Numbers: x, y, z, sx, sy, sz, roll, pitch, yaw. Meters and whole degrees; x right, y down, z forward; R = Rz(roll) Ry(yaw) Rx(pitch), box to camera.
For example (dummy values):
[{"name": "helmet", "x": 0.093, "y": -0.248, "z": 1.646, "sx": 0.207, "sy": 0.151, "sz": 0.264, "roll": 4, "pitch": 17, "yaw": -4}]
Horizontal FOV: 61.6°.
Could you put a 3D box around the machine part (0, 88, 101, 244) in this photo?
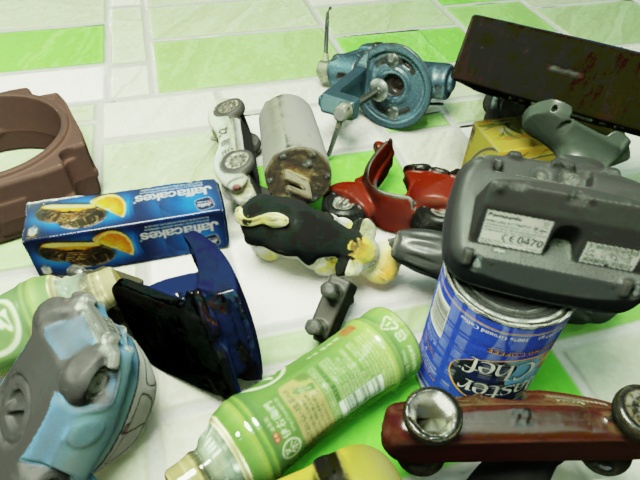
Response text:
[{"name": "machine part", "x": -0.382, "y": -0.092, "z": 0.634, "sx": 0.201, "sy": 0.087, "sz": 0.202, "roll": -22, "pitch": 49, "yaw": -22}]

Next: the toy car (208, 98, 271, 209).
[{"name": "toy car", "x": -0.102, "y": -0.103, "z": 0.661, "sx": 0.056, "sy": 0.073, "sz": 0.202, "roll": -19, "pitch": 46, "yaw": 4}]

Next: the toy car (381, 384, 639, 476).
[{"name": "toy car", "x": 0.144, "y": 0.131, "z": 0.378, "sx": 0.202, "sy": 0.089, "sz": 0.053, "roll": -3, "pitch": 49, "yaw": 3}]

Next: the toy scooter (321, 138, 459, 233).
[{"name": "toy scooter", "x": 0.099, "y": -0.060, "z": 0.626, "sx": 0.184, "sy": 0.075, "sz": 0.135, "roll": 9, "pitch": 55, "yaw": 12}]

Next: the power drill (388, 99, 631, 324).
[{"name": "power drill", "x": 0.206, "y": -0.030, "z": 0.533, "sx": 0.232, "sy": 0.086, "sz": 0.207, "roll": 24, "pitch": 77, "yaw": -2}]

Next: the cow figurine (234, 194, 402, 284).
[{"name": "cow figurine", "x": 0.000, "y": -0.003, "z": 0.543, "sx": 0.167, "sy": 0.098, "sz": 0.068, "roll": 14, "pitch": 80, "yaw": 13}]

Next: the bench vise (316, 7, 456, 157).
[{"name": "bench vise", "x": 0.064, "y": -0.222, "z": 0.761, "sx": 0.224, "sy": 0.128, "sz": 0.240, "roll": 25, "pitch": 42, "yaw": 19}]

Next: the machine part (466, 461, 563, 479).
[{"name": "machine part", "x": 0.137, "y": 0.195, "z": 0.404, "sx": 0.084, "sy": 0.039, "sz": 0.139, "roll": 24, "pitch": 50, "yaw": 31}]

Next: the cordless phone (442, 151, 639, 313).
[{"name": "cordless phone", "x": 0.176, "y": -0.036, "z": 0.421, "sx": 0.147, "sy": 0.088, "sz": 0.184, "roll": 12, "pitch": 34, "yaw": 10}]

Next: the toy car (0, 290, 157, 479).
[{"name": "toy car", "x": -0.182, "y": 0.121, "z": 0.411, "sx": 0.109, "sy": 0.161, "sz": 0.103, "roll": 39, "pitch": 10, "yaw": 36}]

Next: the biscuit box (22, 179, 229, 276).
[{"name": "biscuit box", "x": -0.203, "y": -0.015, "z": 0.580, "sx": 0.203, "sy": 0.062, "sz": 0.059, "roll": -10, "pitch": 47, "yaw": -12}]

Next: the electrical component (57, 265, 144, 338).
[{"name": "electrical component", "x": -0.218, "y": 0.061, "z": 0.520, "sx": 0.102, "sy": 0.045, "sz": 0.078, "roll": 14, "pitch": 18, "yaw": 8}]

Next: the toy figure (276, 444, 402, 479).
[{"name": "toy figure", "x": -0.025, "y": 0.198, "z": 0.356, "sx": 0.180, "sy": 0.089, "sz": 0.082, "roll": -11, "pitch": 54, "yaw": -16}]

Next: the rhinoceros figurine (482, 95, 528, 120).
[{"name": "rhinoceros figurine", "x": 0.264, "y": -0.200, "z": 0.751, "sx": 0.073, "sy": 0.112, "sz": 0.190, "roll": -1, "pitch": 25, "yaw": 3}]

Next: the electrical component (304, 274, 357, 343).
[{"name": "electrical component", "x": 0.012, "y": 0.067, "z": 0.507, "sx": 0.021, "sy": 0.094, "sz": 0.063, "roll": 22, "pitch": 85, "yaw": 17}]

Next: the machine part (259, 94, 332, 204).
[{"name": "machine part", "x": -0.034, "y": -0.115, "z": 0.660, "sx": 0.079, "sy": 0.079, "sz": 0.243, "roll": -5, "pitch": 35, "yaw": -7}]

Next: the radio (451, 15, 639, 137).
[{"name": "radio", "x": 0.271, "y": -0.170, "z": 0.580, "sx": 0.230, "sy": 0.073, "sz": 0.131, "roll": 25, "pitch": 18, "yaw": 21}]

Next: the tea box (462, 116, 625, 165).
[{"name": "tea box", "x": 0.268, "y": -0.099, "z": 0.662, "sx": 0.170, "sy": 0.098, "sz": 0.068, "roll": -11, "pitch": 46, "yaw": -11}]

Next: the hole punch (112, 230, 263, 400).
[{"name": "hole punch", "x": -0.096, "y": 0.064, "z": 0.464, "sx": 0.116, "sy": 0.142, "sz": 0.092, "roll": 18, "pitch": 42, "yaw": 31}]
